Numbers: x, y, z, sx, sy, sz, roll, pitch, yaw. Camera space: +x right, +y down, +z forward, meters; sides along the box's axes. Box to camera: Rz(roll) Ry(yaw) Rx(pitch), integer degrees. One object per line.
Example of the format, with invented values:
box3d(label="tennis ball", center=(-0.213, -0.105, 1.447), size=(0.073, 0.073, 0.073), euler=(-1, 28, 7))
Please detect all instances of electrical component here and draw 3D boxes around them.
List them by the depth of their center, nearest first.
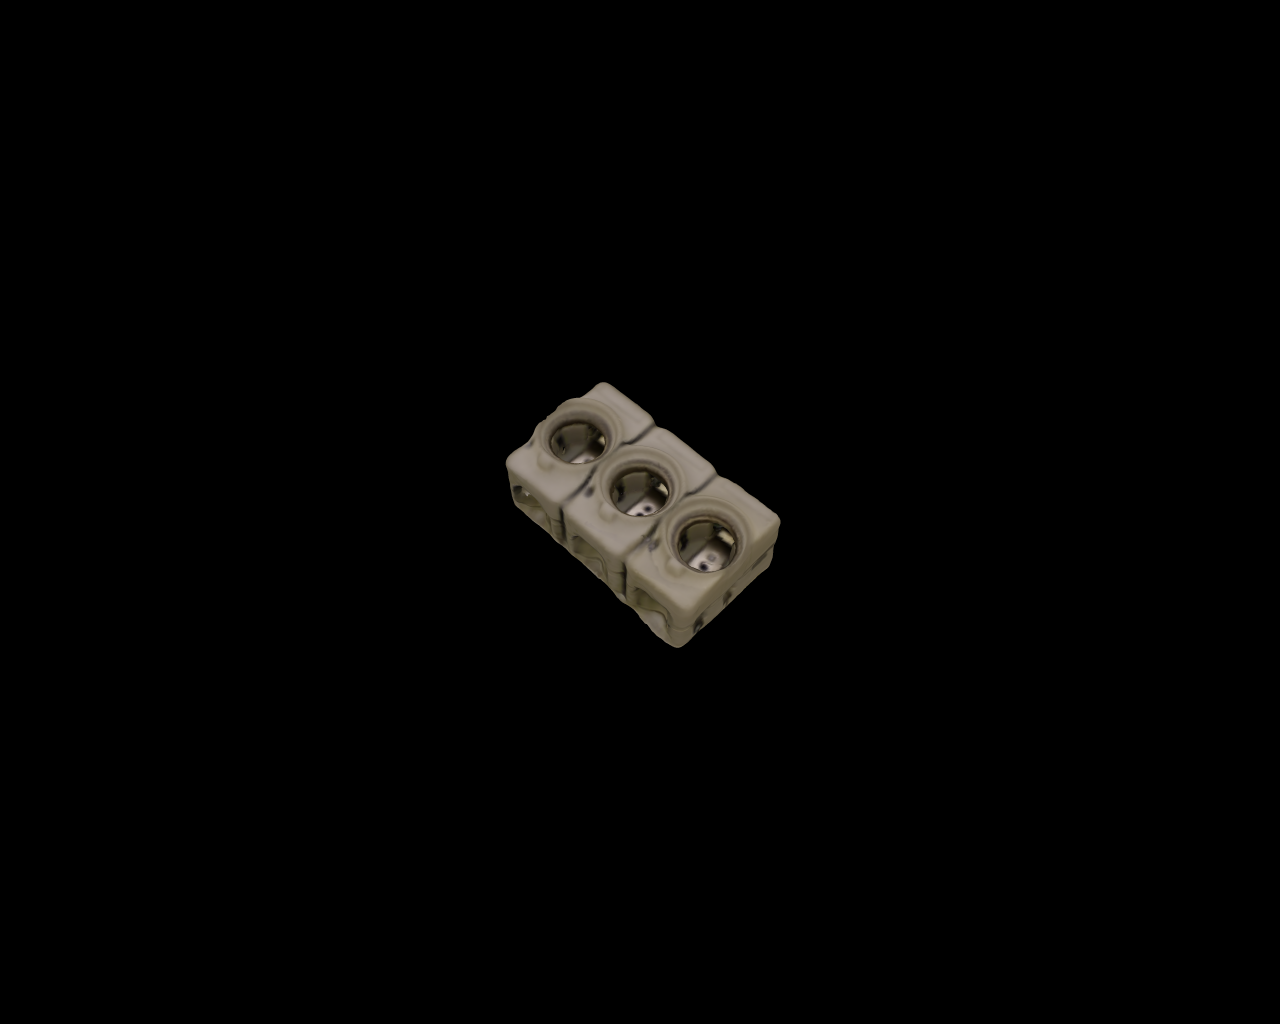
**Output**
box3d(label="electrical component", center=(0.001, -0.003, 0.650), size=(0.150, 0.090, 0.061), euler=(39, -24, 22))
